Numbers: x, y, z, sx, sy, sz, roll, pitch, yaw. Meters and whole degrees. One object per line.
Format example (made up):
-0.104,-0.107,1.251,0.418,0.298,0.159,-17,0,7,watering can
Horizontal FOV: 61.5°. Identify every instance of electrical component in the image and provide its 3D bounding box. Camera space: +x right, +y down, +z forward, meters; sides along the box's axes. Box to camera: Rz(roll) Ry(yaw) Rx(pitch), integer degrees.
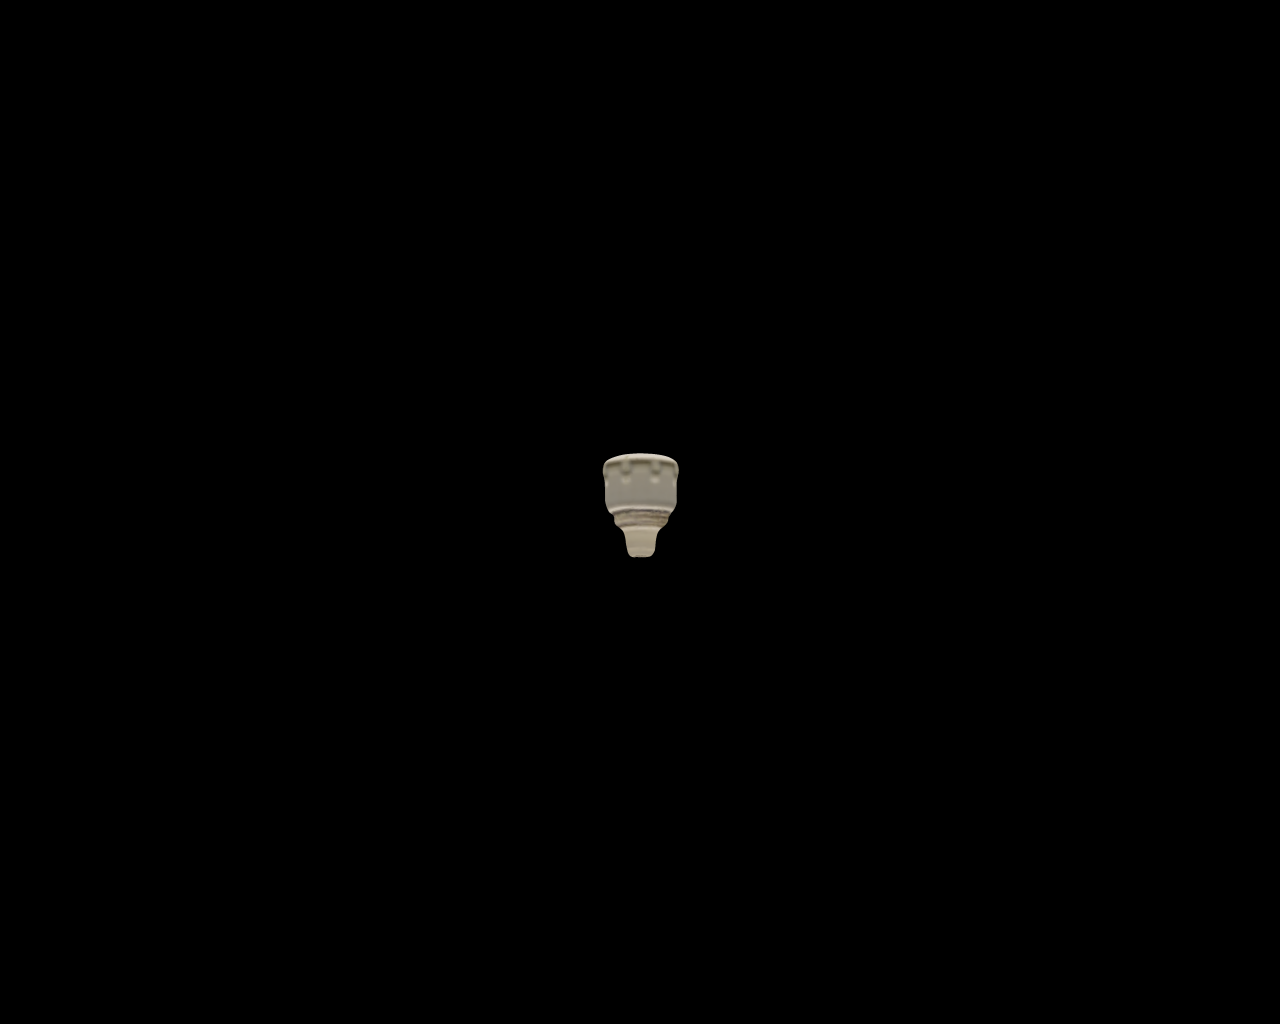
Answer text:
0.001,-0.003,0.650,0.048,0.062,0.048,0,-7,0,electrical component
